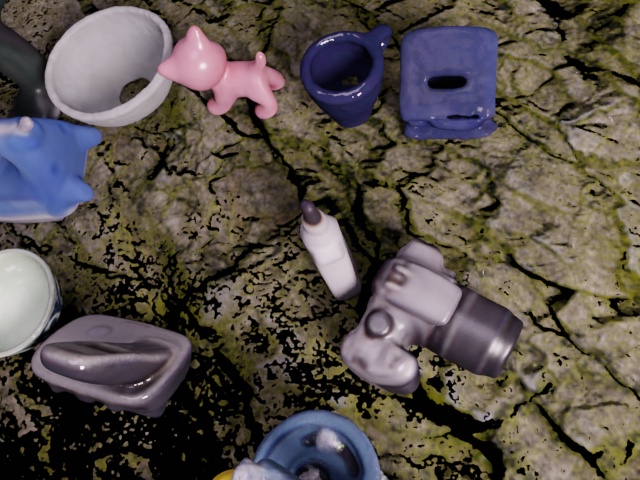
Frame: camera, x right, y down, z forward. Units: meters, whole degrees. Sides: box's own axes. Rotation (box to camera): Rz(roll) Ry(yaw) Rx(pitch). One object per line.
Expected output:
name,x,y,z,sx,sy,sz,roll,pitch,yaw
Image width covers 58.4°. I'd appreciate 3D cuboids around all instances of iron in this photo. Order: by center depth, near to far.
iron,-0.402,-0.095,0.677,0.258,0.142,0.118,-4,69,10

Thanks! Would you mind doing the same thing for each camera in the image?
camera,0.108,0.084,0.535,0.136,0.101,0.143,26,77,19

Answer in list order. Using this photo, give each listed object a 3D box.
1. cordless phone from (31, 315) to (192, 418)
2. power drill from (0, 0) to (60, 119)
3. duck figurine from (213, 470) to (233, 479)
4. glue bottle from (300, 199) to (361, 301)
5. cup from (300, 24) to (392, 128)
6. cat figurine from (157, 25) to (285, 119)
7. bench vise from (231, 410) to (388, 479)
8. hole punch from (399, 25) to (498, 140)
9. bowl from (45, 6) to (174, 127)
cordless phone,-0.220,0.108,0.544,0.147,0.185,0.094,8,72,14
power drill,-0.398,-0.218,0.685,0.075,0.209,0.230,8,72,14
duck figurine,-0.075,0.260,0.514,0.077,0.086,0.104,-28,67,0
glue bottle,0.005,0.002,0.546,0.037,0.173,0.078,-24,67,2
cup,0.039,-0.181,0.649,0.118,0.095,0.091,-45,68,-7
cat figurine,-0.117,-0.202,0.674,0.127,0.118,0.067,3,71,12
bench vise,0.025,0.200,0.444,0.207,0.220,0.121,7,72,14
hole punch,0.141,-0.170,0.627,0.108,0.091,0.101,1,70,11
bowl,-0.252,-0.206,0.725,0.167,0.075,0.167,-4,70,10
